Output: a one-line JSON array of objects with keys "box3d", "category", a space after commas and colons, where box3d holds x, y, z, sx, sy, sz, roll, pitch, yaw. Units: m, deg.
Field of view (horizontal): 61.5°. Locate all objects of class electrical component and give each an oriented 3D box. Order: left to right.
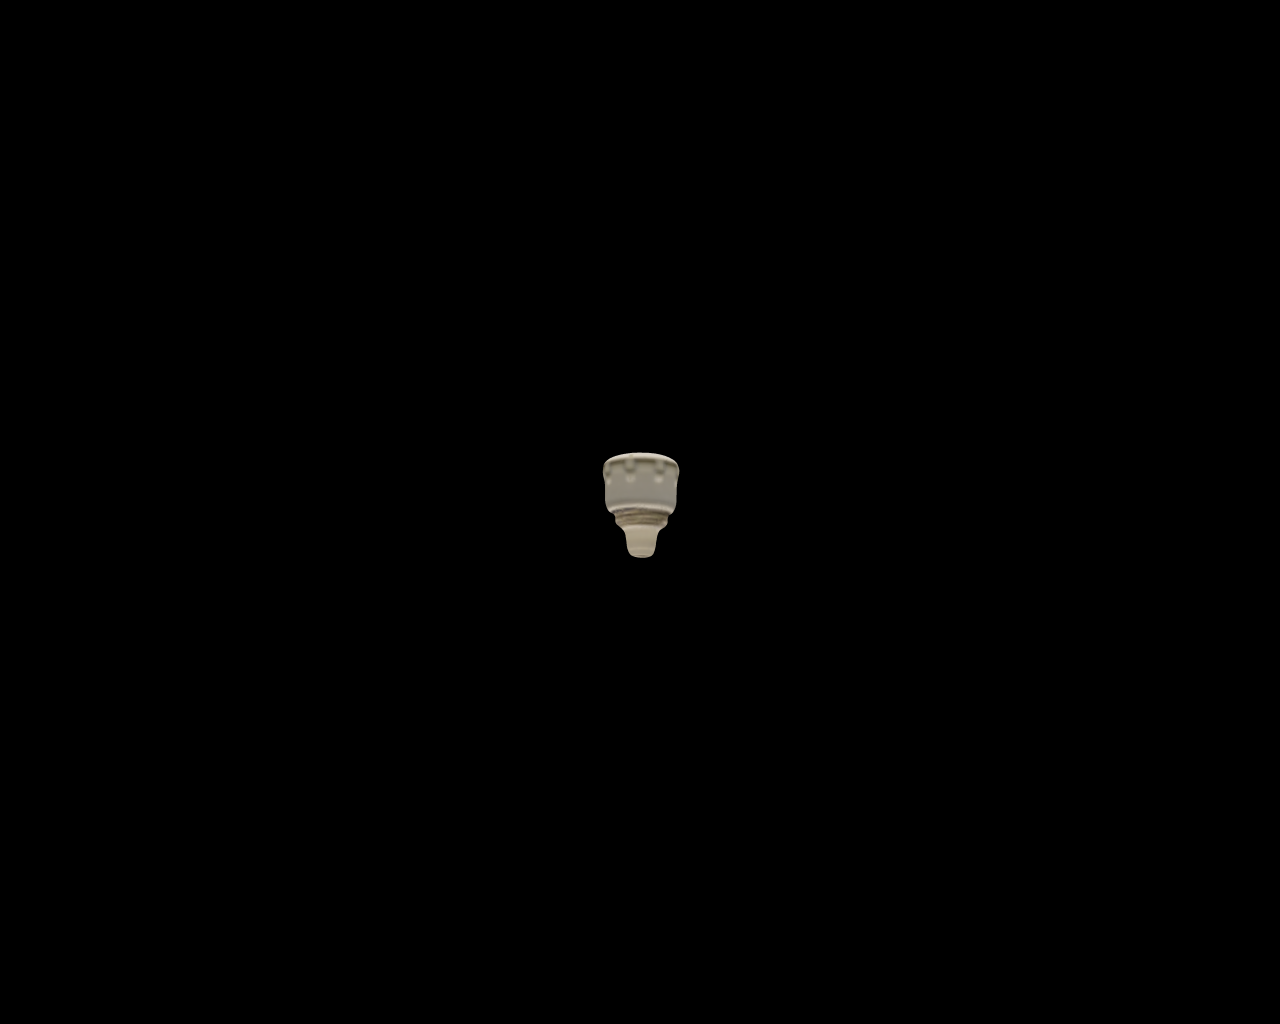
[{"box3d": [0.001, -0.003, 0.650, 0.048, 0.062, 0.048, 0, -10, 0], "category": "electrical component"}]
